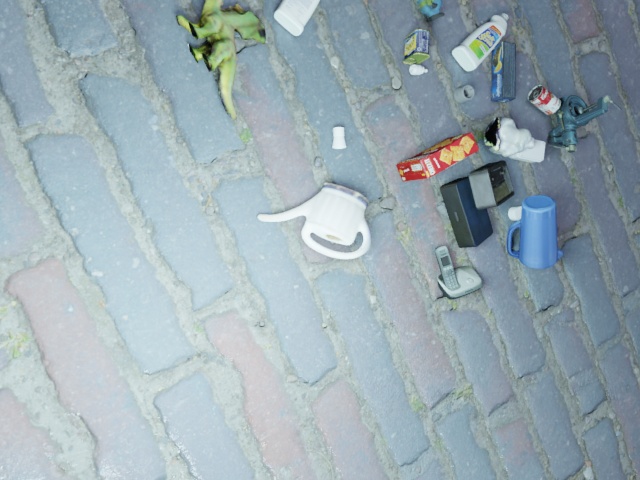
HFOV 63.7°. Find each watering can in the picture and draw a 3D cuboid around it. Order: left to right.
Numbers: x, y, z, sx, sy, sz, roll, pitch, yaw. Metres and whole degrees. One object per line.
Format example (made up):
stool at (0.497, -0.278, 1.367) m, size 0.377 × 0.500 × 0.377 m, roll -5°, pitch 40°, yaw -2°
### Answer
watering can at (0.005, -0.079, 1.564) m, size 0.348 × 0.102 × 0.228 m, roll 24°, pitch 71°, yaw 1°

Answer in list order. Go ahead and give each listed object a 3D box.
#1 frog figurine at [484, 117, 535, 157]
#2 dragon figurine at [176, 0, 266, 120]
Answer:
frog figurine at (0.664, -0.360, 1.801) m, size 0.159 × 0.121 × 0.139 m, roll 2°, pitch 74°, yaw -19°
dragon figurine at (-0.254, -0.577, 1.481) m, size 0.245 × 0.122 × 0.405 m, roll -34°, pitch 111°, yaw -25°
